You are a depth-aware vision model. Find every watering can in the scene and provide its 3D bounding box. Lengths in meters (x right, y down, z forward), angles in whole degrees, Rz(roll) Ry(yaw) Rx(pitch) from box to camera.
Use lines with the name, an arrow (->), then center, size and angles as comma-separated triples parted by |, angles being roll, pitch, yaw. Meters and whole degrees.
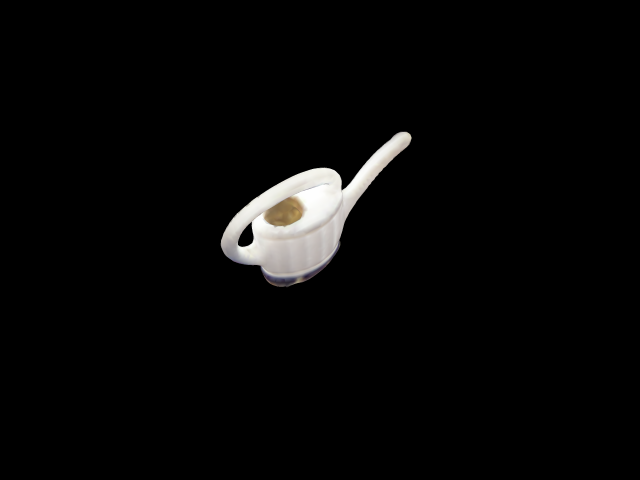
watering can -> 0.003, -0.043, 0.850 | 0.350, 0.106, 0.219 | -27, -30, -18
